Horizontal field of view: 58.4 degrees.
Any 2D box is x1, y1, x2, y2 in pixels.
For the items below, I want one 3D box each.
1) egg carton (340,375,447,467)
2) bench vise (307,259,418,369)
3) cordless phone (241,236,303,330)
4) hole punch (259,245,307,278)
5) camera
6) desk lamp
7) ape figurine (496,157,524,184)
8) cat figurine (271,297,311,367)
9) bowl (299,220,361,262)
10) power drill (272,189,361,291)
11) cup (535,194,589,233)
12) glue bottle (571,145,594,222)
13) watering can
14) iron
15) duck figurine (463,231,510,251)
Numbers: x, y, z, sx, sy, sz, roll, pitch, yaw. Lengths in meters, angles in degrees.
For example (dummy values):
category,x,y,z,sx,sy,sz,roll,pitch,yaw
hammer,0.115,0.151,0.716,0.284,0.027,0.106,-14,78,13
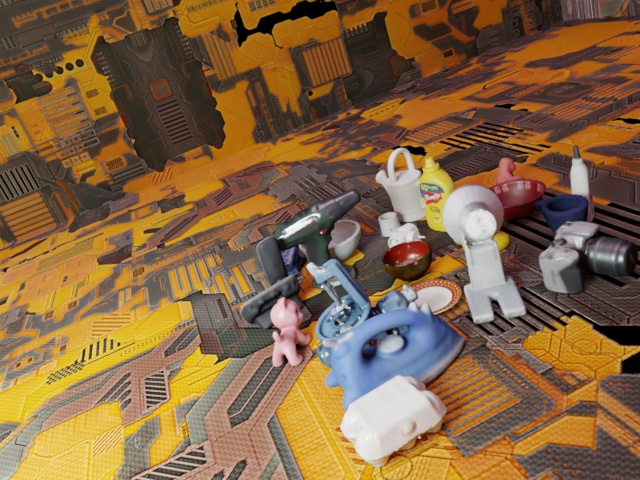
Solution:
category,x,y,z,sx,sy,sz,roll,pitch,yaw
egg carton,0.111,0.272,0.867,0.150,0.069,0.107,-27,24,-17
bench vise,0.067,0.112,1.061,0.208,0.220,0.121,-29,25,-20
cordless phone,-0.128,0.094,1.298,0.148,0.185,0.093,-32,26,-27
hole punch,-0.101,0.043,1.509,0.108,0.091,0.101,-7,26,26
camera,0.501,0.026,1.064,0.143,0.101,0.136,-35,28,-32
desk lamp,0.311,0.014,1.095,0.117,0.214,0.203,-15,24,10
ape figurine,0.500,-0.175,1.519,0.076,0.092,0.078,-16,24,9
cat figurine,-0.070,0.174,1.160,0.067,0.118,0.128,-11,25,19
bowl,0.035,0.016,1.482,0.167,0.075,0.167,-16,23,8
power drill,0.012,0.005,1.355,0.229,0.209,0.075,-19,23,2
cup,0.509,-0.039,1.209,0.092,0.095,0.117,-32,26,-26
glue bottle,0.571,-0.127,1.256,0.037,0.173,0.078,-4,28,31
watering can,0.224,-0.155,1.561,0.172,0.194,0.101,-4,28,32
iron,0.126,0.176,0.974,0.258,0.142,0.118,-26,24,-14
duck figurine,0.367,-0.016,1.281,0.104,0.086,0.077,-19,23,1
